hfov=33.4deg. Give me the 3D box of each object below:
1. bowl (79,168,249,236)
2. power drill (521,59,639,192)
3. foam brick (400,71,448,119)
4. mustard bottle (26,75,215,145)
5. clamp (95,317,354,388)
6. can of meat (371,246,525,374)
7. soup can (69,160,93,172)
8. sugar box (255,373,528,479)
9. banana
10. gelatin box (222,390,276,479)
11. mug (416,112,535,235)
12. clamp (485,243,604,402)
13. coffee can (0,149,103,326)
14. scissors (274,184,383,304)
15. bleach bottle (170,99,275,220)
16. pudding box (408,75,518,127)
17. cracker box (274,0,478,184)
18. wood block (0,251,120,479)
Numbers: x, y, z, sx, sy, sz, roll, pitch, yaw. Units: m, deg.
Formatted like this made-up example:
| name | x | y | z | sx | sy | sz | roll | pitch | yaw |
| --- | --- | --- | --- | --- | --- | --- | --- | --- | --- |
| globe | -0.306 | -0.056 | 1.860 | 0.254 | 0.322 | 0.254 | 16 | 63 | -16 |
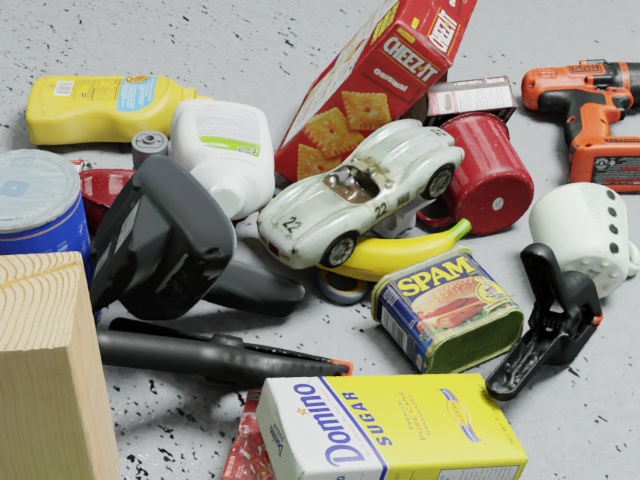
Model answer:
| name | x | y | z | sx | sy | sz | roll | pitch | yaw |
| --- | --- | --- | --- | --- | --- | --- | --- | --- | --- |
| bowl | -0.147 | -0.016 | 0.957 | 0.162 | 0.055 | 0.162 | 12 | 15 | -3 |
| power drill | 0.312 | -0.124 | 1.107 | 0.184 | 0.057 | 0.187 | -3 | 37 | 2 |
| foam brick | 0.106 | -0.178 | 1.156 | 0.053 | 0.078 | 0.051 | -10 | 39 | -11 |
| mustard bottle | -0.207 | -0.139 | 1.129 | 0.191 | 0.058 | 0.096 | -2 | 35 | -1 |
| clamp | -0.080 | 0.091 | 0.819 | 0.210 | 0.036 | 0.164 | 10 | -1 | 4 |
| can of meat | 0.107 | 0.062 | 0.888 | 0.102 | 0.057 | 0.084 | -20 | 46 | -21 |
| soup can | -0.268 | -0.043 | 1.007 | 0.102 | 0.068 | 0.068 | -1 | 40 | -1 |
| sugar box | 0.050 | 0.141 | 0.767 | 0.176 | 0.048 | 0.093 | 3 | 35 | -24 |
| banana | 0.031 | 0.003 | 0.945 | 0.198 | 0.037 | 0.069 | 8 | 45 | 15 |
| gelatin box | -0.027 | 0.156 | 0.796 | 0.073 | 0.030 | 0.089 | 7 | 41 | 8 |
| mug | 0.141 | -0.054 | 1.010 | 0.117 | 0.093 | 0.081 | -31 | 46 | 11 |
| clamp | 0.180 | 0.072 | 0.842 | 0.039 | 0.120 | 0.171 | 26 | 4 | 34 |
| coffee can | -0.241 | 0.011 | 0.886 | 0.103 | 0.140 | 0.103 | 0 | 40 | 0 |
| scissors | -0.007 | 0.001 | 0.992 | 0.202 | 0.016 | 0.096 | 27 | 47 | 29 |
| bleach bottle | -0.093 | -0.070 | 0.973 | 0.102 | 0.068 | 0.251 | 4 | 18 | -5 |
| pudding box | 0.137 | -0.121 | 1.063 | 0.090 | 0.113 | 0.039 | -8 | 72 | -8 |
| cracker box | 0.054 | -0.158 | 1.035 | 0.072 | 0.214 | 0.164 | 37 | 41 | -12 |
| wood block | -0.192 | 0.116 | 0.709 | 0.091 | 0.206 | 0.090 | -3 | 39 | -3 |
